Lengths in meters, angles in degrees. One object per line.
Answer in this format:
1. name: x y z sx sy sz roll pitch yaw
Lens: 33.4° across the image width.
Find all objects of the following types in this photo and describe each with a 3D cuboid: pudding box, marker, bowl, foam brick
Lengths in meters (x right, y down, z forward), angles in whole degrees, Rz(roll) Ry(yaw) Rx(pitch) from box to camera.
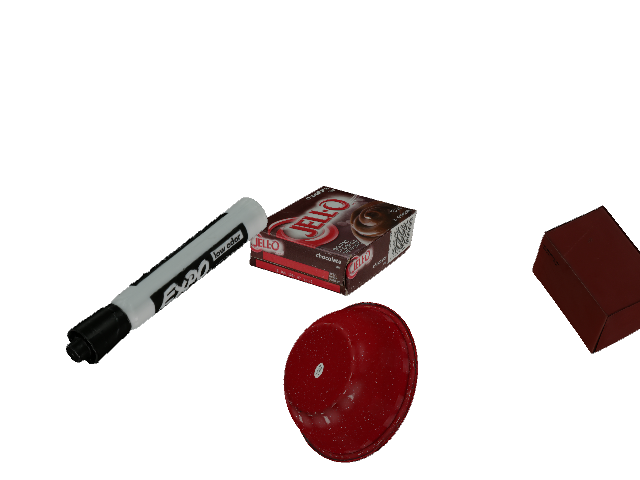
1. pudding box: 0.011 -0.002 0.842 0.090 0.039 0.113 17 26 27
2. marker: -0.070 0.018 0.495 0.020 0.020 0.120 0 31 46
3. bowl: 0.015 0.131 1.036 0.162 0.162 0.055 0 -18 46
4. foam brick: 0.192 0.026 0.739 0.051 0.078 0.053 -22 -30 -14
